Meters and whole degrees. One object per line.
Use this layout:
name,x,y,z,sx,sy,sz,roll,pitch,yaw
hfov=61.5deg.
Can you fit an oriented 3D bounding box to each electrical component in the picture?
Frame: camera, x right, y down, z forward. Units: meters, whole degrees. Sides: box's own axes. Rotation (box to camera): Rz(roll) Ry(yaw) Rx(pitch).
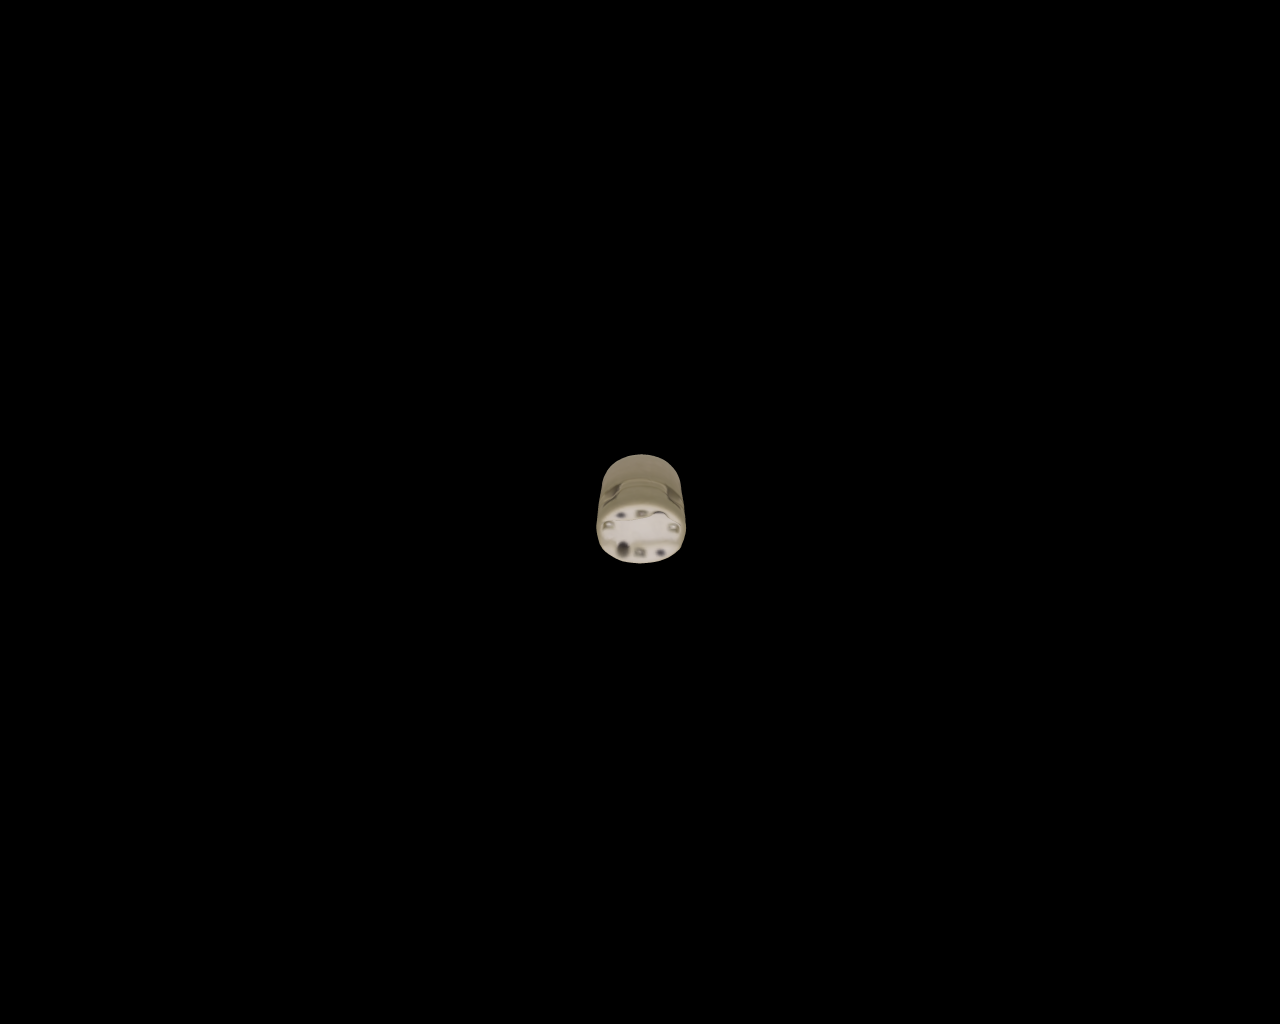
electrical component,0.001,-0.003,0.650,0.055,0.055,0.047,0,44,0
